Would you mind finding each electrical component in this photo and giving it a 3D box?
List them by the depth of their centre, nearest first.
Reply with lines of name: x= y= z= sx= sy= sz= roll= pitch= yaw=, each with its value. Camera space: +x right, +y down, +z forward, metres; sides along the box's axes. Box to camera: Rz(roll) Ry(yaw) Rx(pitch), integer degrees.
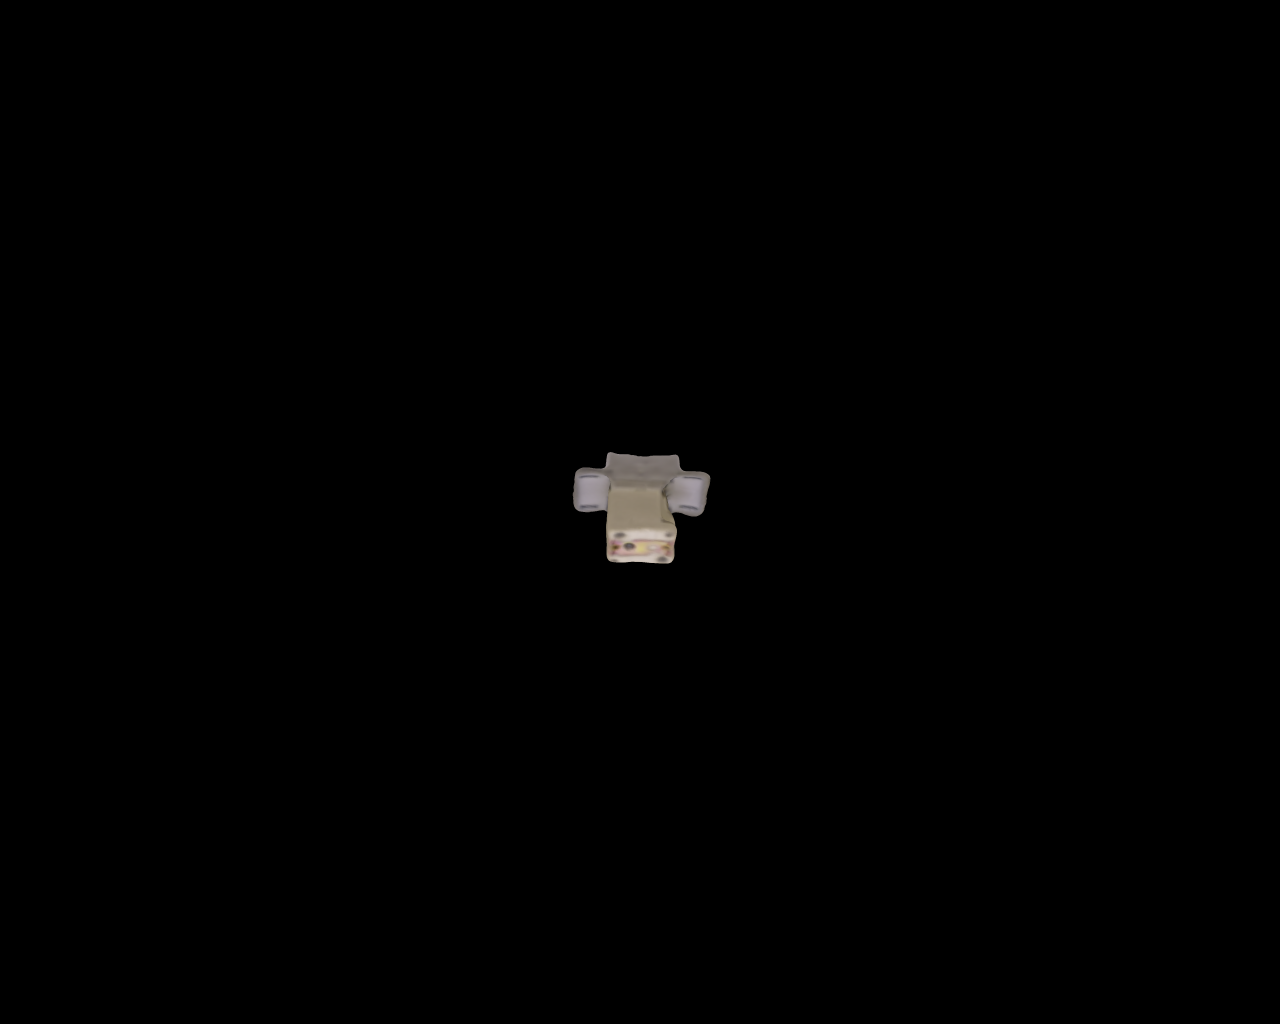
electrical component: x=0.001 y=-0.003 z=0.650 sx=0.081 sy=0.064 sz=0.042 roll=2 pitch=-36 yaw=-2
